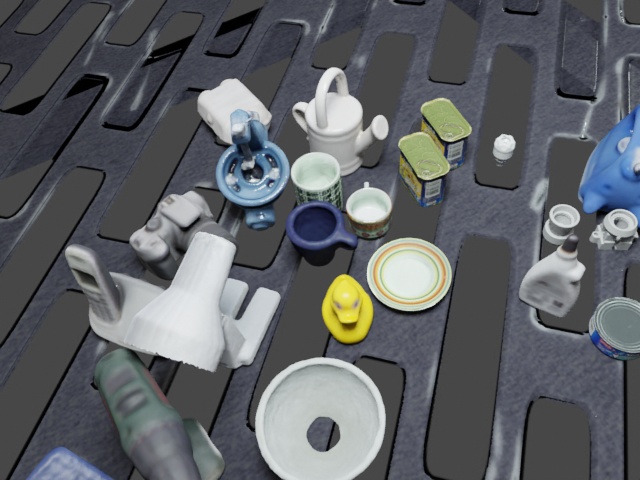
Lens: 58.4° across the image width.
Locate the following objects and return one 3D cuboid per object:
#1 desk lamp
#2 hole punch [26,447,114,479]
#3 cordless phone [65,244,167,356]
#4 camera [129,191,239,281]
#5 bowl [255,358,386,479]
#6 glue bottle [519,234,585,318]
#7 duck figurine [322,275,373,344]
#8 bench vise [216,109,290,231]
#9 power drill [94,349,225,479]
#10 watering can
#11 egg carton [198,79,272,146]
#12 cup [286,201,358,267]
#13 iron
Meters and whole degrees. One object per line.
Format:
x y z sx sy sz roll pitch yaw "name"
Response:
-0.153 0.100 0.782 0.117 0.214 0.203 14 59 15 "desk lamp"
-0.314 0.329 0.717 0.101 0.091 0.109 21 61 19 "hole punch"
-0.283 0.082 0.824 0.147 0.185 0.094 13 58 14 "cordless phone"
-0.212 -0.001 0.925 0.136 0.101 0.143 33 65 24 "camera"
0.003 0.245 0.752 0.167 0.075 0.167 -3 56 4 "bowl"
0.331 0.045 0.795 0.078 0.173 0.037 27 63 22 "glue bottle"
0.039 0.091 0.847 0.077 0.086 0.104 -7 56 1 "duck figurine"
-0.126 -0.148 0.944 0.121 0.220 0.207 -22 57 -9 "bench vise"
-0.185 0.243 0.692 0.076 0.209 0.229 -36 60 -17 "power drill"
0.032 -0.207 0.984 0.172 0.194 0.101 3 56 8 "watering can"
-0.168 -0.245 1.105 0.107 0.069 0.150 -34 59 -16 "egg carton"
0.008 0.003 0.904 0.117 0.095 0.092 21 61 19 "cup"
0.510 -0.152 0.931 0.118 0.142 0.258 17 59 17 "iron"
